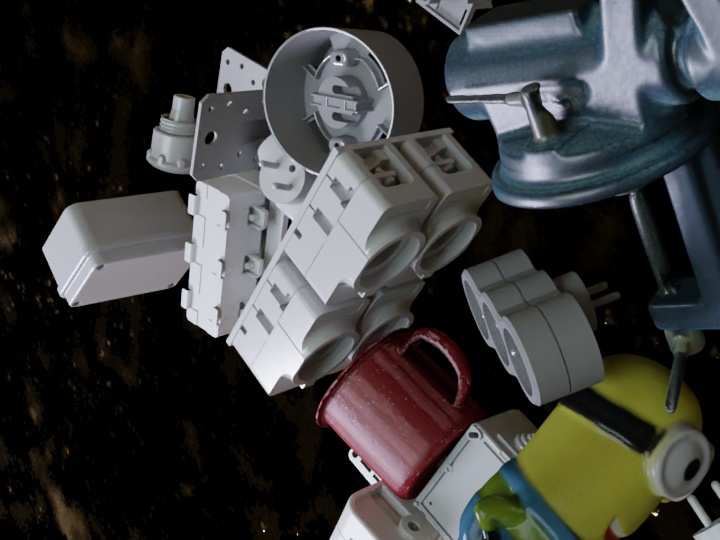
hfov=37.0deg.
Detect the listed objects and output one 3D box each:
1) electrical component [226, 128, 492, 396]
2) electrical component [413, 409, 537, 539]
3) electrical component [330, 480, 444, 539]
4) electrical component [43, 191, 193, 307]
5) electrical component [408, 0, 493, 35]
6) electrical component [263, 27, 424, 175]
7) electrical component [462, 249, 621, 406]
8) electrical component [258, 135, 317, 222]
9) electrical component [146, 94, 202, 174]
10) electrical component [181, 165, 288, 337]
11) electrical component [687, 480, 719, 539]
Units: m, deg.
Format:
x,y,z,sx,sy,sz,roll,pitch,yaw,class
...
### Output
x,y,z,sx,sy,sz,roll,pitch,yaw,class
0.000,0.000,0.714,0.060,0.105,0.186,52,133,22,electrical component
0.093,0.136,0.696,0.061,0.061,0.096,47,123,26,electrical component
0.028,0.180,0.745,0.054,0.095,0.059,44,129,29,electrical component
-0.199,-0.018,0.909,0.078,0.113,0.057,-46,66,43,electrical component
0.053,-0.184,0.636,0.042,0.064,0.081,45,130,29,electrical component
-0.009,-0.113,0.720,0.099,0.064,0.099,16,113,42,electrical component
0.112,0.024,0.619,0.138,0.074,0.052,-118,8,-71,electrical component
-0.046,-0.064,0.763,0.044,0.079,0.077,-37,73,21,electrical component
-0.148,-0.112,0.880,0.048,0.048,0.062,27,113,38,electrical component
-0.098,-0.013,0.843,0.079,0.063,0.121,28,121,38,electrical component
0.210,0.154,0.588,0.079,0.043,0.077,59,135,17,electrical component
